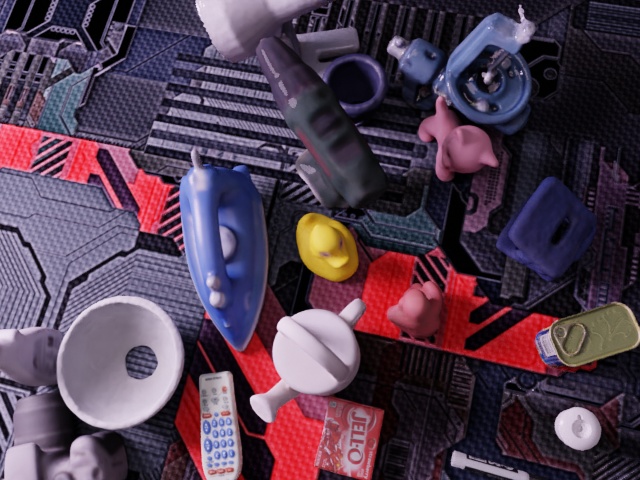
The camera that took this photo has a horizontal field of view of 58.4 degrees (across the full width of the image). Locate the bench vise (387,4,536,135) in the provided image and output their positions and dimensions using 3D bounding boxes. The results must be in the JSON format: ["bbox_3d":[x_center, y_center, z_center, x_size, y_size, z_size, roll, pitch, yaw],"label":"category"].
[{"bbox_3d":[0.185,-0.221,0.743,0.207,0.220,0.121,8,76,7],"label":"bench vise"}]

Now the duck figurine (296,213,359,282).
[{"bbox_3d":[0.007,0.003,0.769,0.077,0.086,0.104,-36,75,-5],"label":"duck figurine"}]

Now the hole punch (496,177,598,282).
[{"bbox_3d":[0.302,-0.014,0.745,0.101,0.091,0.109,35,81,13],"label":"hole punch"}]

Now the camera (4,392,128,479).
[{"bbox_3d":[-0.335,0.262,0.723,0.143,0.101,0.137,-13,74,2],"label":"camera"}]

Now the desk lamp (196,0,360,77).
[{"bbox_3d":[-0.047,-0.297,0.787,0.203,0.213,0.118,-9,74,3],"label":"desk lamp"}]

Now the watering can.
[{"bbox_3d":[-0.008,0.140,0.678,0.100,0.194,0.173,19,78,10],"label":"watering can"}]

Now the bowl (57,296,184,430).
[{"bbox_3d":[-0.250,0.162,0.756,0.167,0.075,0.167,-1,75,5],"label":"bowl"}]

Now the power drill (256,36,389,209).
[{"bbox_3d":[0.003,-0.126,0.740,0.075,0.208,0.229,-36,75,-4],"label":"power drill"}]

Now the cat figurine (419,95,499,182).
[{"bbox_3d":[0.186,-0.136,0.774,0.067,0.118,0.127,-22,74,-1],"label":"cat figurine"}]

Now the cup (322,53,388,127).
[{"bbox_3d":[0.042,-0.192,0.813,0.091,0.095,0.118,38,81,13],"label":"cup"}]

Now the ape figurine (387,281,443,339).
[{"bbox_3d":[0.124,0.087,0.733,0.078,0.092,0.076,-15,74,1],"label":"ape figurine"}]

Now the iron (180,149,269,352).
[{"bbox_3d":[-0.132,0.013,0.750,0.118,0.141,0.258,-11,74,2],"label":"iron"}]

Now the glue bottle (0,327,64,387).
[{"bbox_3d":[-0.382,0.144,0.721,0.037,0.173,0.078,-4,75,4],"label":"glue bottle"}]
